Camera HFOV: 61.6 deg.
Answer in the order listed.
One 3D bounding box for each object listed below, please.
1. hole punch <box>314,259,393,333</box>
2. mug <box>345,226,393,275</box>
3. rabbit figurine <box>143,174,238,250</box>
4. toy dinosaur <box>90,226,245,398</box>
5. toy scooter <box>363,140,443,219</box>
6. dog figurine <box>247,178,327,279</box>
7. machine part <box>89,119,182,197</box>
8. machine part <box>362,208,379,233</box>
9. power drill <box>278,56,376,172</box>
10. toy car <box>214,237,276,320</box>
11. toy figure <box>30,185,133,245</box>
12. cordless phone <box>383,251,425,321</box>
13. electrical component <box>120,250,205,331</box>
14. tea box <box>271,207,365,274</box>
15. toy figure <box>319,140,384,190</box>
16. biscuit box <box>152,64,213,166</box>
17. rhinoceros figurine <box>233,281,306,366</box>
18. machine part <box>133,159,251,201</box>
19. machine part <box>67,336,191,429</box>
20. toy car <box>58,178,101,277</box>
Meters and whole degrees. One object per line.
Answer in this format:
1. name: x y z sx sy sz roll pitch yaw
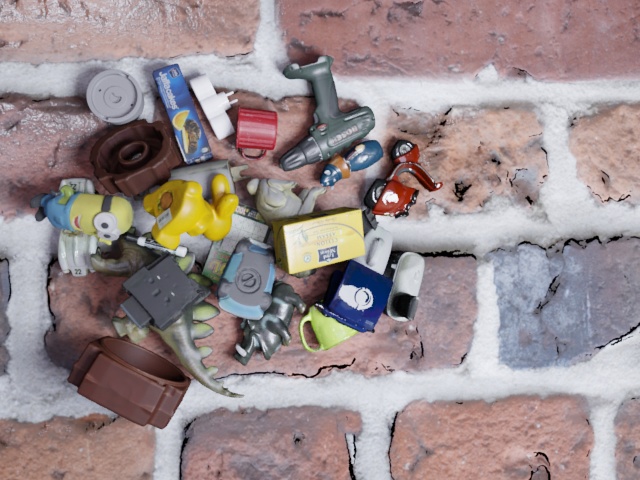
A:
1. hole punch: 0.075 0.112 1.075 0.142 0.092 0.116 28 55 -16
2. mug: 0.111 0.022 1.130 0.081 0.109 0.107 24 74 2
3. rabbit figurine: -0.235 -0.058 1.061 0.162 0.173 0.122 -43 53 11
4. toy dinosaur: -0.311 0.126 1.075 0.199 0.105 0.471 -26 87 -6
5. toy scooter: 0.186 -0.115 1.155 0.135 0.075 0.184 32 81 -3
6. dog figurine: -0.077 -0.022 1.099 0.172 0.121 0.190 10 88 -9
7. machine part: -0.368 -0.164 1.072 0.179 0.056 0.179 -5 53 7
8. machine part: 0.055 -0.025 1.136 0.139 0.039 0.084 -19 85 23
9. power drill: -0.010 -0.273 1.140 0.232 0.086 0.207 -20 86 -8
10. toy car: -0.152 0.080 1.076 0.109 0.103 0.161 19 68 -19
11. toy figure: -0.451 -0.056 1.028 0.180 0.082 0.089 13 66 5
12. cordless phone: 0.178 0.094 1.090 0.089 0.184 0.146 16 87 -1
13. electrical component: -0.300 0.102 1.004 0.134 0.058 0.115 -42 82 -17
14. tea box: -0.002 -0.003 1.047 0.170 0.068 0.098 -15 106 -25
15. toy figure: 0.062 -0.162 1.151 0.154 0.058 0.064 -29 115 -9
16. biscuit box: -0.286 -0.259 1.120 0.059 0.063 0.202 -21 90 -7
17. rhinoceros figurine: -0.107 0.177 1.115 0.112 0.073 0.190 32 85 -5
18. machine part: -0.264 -0.115 1.110 0.243 0.079 0.079 -13 89 -6
19. machine part: -0.354 0.263 1.023 0.201 0.201 0.087 30 83 -3
20. toy car: -0.491 -0.026 1.094 0.073 0.056 0.201 -1 87 -6
